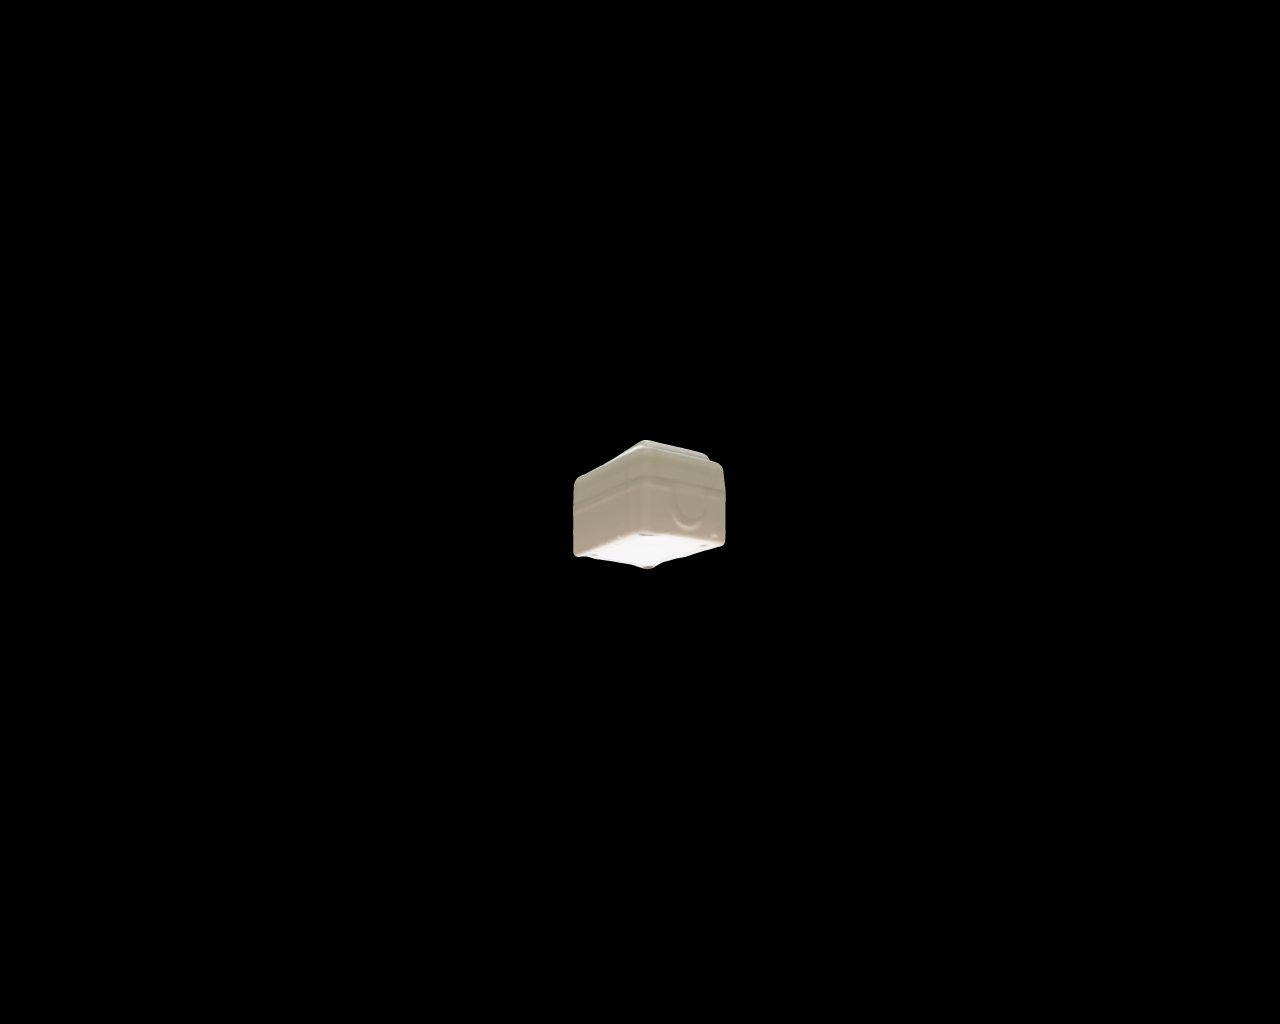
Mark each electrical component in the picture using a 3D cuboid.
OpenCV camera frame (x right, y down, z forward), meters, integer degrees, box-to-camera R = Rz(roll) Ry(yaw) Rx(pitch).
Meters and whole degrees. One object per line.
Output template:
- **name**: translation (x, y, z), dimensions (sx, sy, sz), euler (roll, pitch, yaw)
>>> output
- **electrical component**: translation (0.001, -0.003, 0.650), dimensions (0.062, 0.061, 0.096), euler (11, -19, -34)
